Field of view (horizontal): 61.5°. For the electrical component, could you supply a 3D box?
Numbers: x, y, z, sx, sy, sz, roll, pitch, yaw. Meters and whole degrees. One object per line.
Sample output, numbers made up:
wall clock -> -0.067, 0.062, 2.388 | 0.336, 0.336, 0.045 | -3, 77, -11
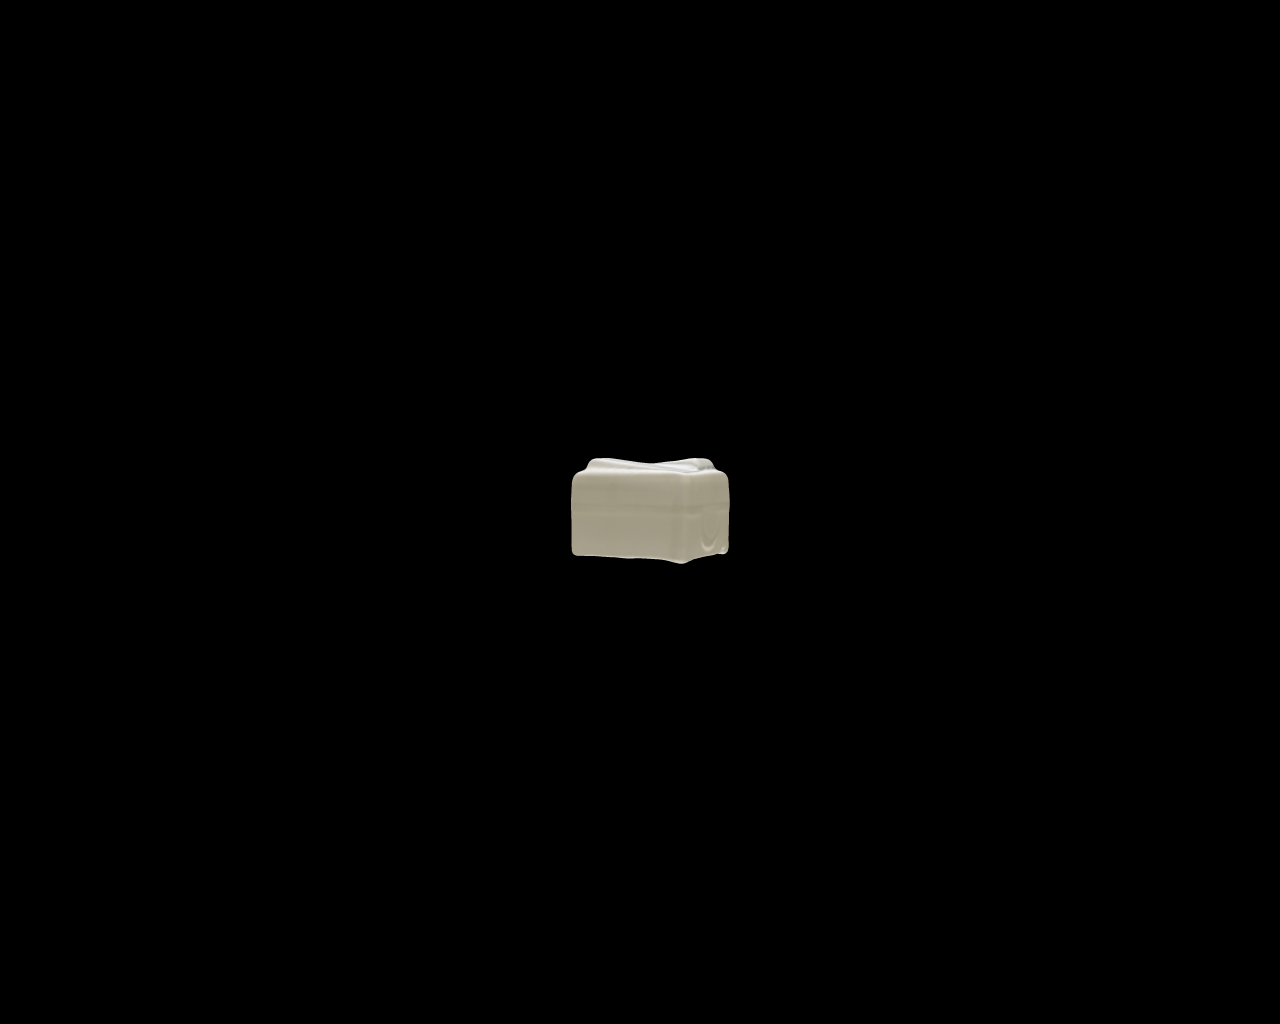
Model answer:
electrical component -> 0.001, -0.003, 0.650 | 0.096, 0.061, 0.062 | 2, 4, 31
